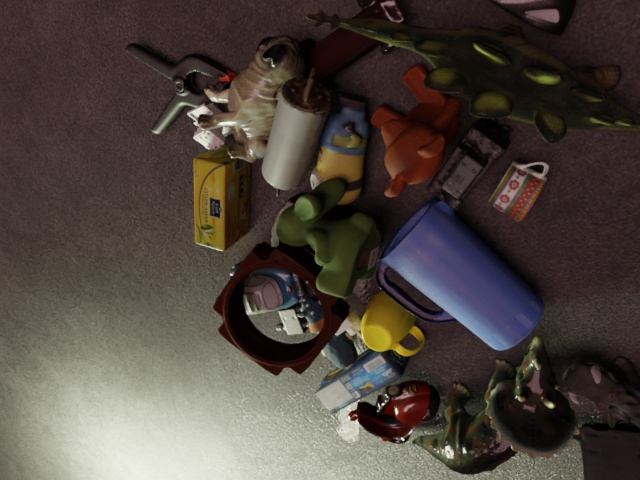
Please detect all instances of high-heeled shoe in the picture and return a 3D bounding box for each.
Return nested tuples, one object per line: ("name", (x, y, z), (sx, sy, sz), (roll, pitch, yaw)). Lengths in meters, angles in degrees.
("high-heeled shoe", (0.193, -0.312, 0.698), (0.249, 0.086, 0.145), (-7, 111, 25))

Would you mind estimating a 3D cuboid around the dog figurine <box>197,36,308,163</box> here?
("dog figurine", (-0.074, -0.216, 0.853), (0.191, 0.172, 0.121), (-22, 59, 30))

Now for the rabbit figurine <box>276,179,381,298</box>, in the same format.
("rabbit figurine", (-0.001, -0.010, 0.844), (0.170, 0.121, 0.158), (23, 130, 25))

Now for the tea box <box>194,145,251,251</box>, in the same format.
("tea box", (-0.178, -0.077, 0.986), (0.068, 0.098, 0.169), (17, 118, 18))

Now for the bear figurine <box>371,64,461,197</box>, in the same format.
("bear figurine", (0.122, -0.149, 0.743), (0.132, 0.196, 0.120), (43, 128, 3))

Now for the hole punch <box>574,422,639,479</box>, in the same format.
("hole punch", (0.490, 0.358, 0.879), (0.142, 0.092, 0.115), (-3, 83, 31))

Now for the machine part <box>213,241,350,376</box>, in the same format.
("machine part", (-0.067, 0.117, 0.930), (0.201, 0.087, 0.201), (37, 108, 1))

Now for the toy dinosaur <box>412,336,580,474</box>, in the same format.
("toy dinosaur", (0.272, 0.318, 0.894), (0.131, 0.192, 0.404), (40, 123, 6))

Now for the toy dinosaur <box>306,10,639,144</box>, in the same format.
("toy dinosaur", (0.218, -0.210, 0.666), (0.472, 0.198, 0.105), (21, 118, 14))

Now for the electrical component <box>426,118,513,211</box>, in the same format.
("electrical component", (0.210, -0.108, 0.756), (0.058, 0.134, 0.114), (36, 126, 8))

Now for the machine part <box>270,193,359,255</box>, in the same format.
("machine part", (-0.002, -0.003, 0.959), (0.180, 0.056, 0.179), (12, 118, 23))

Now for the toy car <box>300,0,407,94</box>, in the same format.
("toy car", (0.042, -0.290, 0.802), (0.202, 0.053, 0.089), (-24, 95, 37))

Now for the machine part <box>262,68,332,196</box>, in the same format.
("machine part", (-0.039, -0.159, 0.826), (0.079, 0.079, 0.243), (33, 142, 9))

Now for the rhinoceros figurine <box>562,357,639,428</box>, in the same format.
("rhinoceros figurine", (0.459, 0.242, 0.813), (0.190, 0.112, 0.073), (30, 125, 2))

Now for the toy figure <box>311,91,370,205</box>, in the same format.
("toy figure", (0.038, -0.141, 0.859), (0.089, 0.082, 0.180), (23, 119, 14))

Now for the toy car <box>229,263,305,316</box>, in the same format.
("toy car", (-0.117, 0.101, 1.038), (0.162, 0.103, 0.109), (-2, 113, 29))

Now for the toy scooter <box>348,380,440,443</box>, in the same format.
("toy scooter", (0.133, 0.323, 1.017), (0.135, 0.075, 0.183), (17, 128, -12))

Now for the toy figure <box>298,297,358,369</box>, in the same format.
("toy figure", (0.013, 0.174, 1.034), (0.154, 0.064, 0.058), (57, 159, -2))

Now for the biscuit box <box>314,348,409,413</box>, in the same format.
("biscuit box", (0.080, 0.262, 1.040), (0.059, 0.063, 0.202), (49, 124, -1))

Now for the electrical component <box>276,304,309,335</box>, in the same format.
("electrical component", (-0.055, 0.158, 1.082), (0.094, 0.021, 0.063), (-13, 107, 32))
